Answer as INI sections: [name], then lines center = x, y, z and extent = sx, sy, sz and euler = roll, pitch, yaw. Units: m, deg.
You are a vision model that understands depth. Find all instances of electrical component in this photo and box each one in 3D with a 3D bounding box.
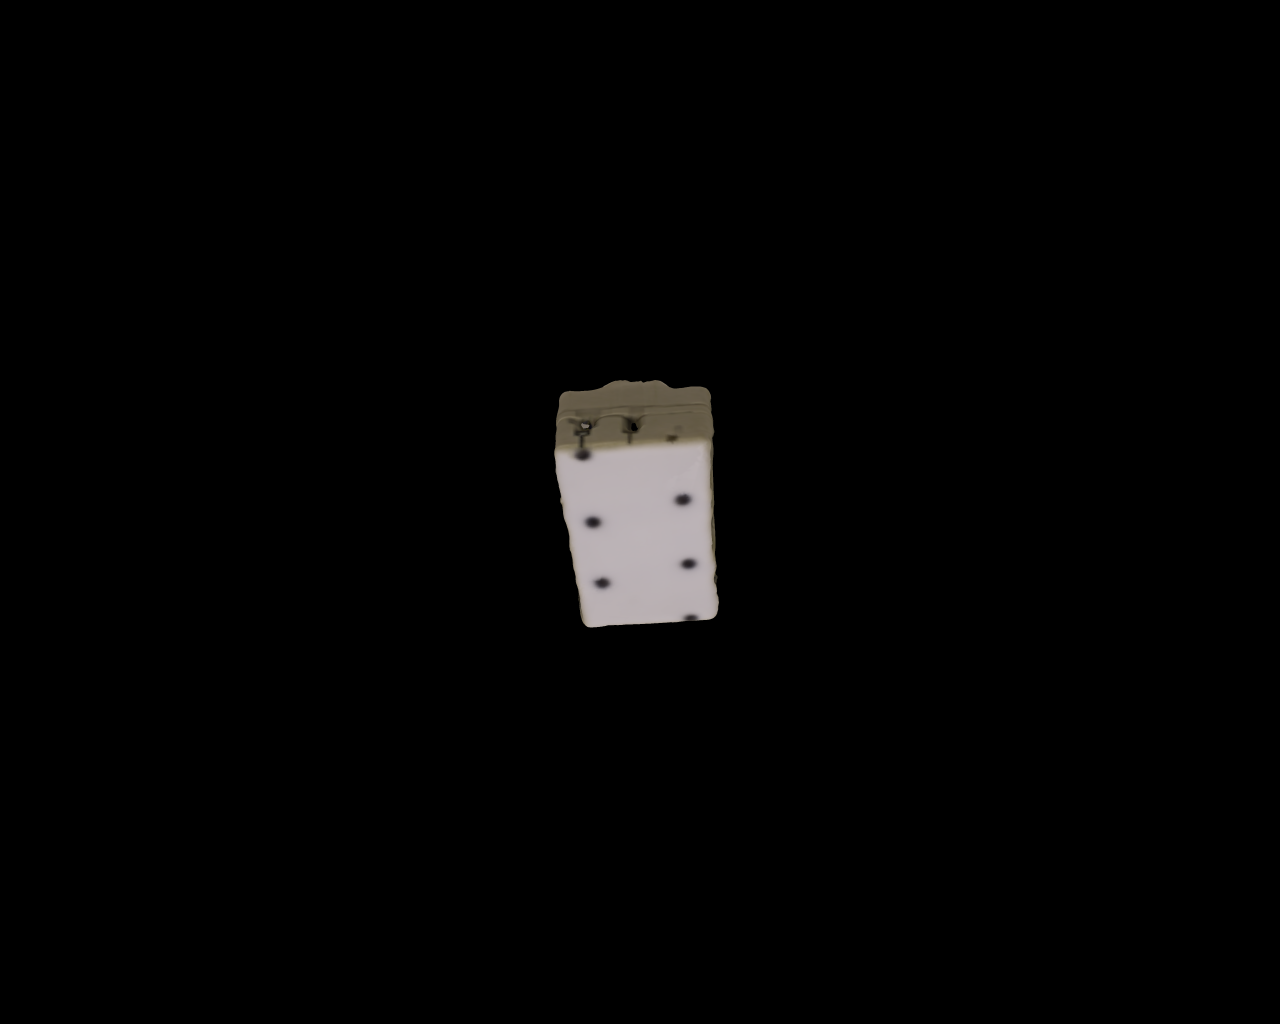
[electrical component]
center = 0.001, -0.003, 0.650
extent = 0.089, 0.150, 0.062
euler = -2, 43, 2
